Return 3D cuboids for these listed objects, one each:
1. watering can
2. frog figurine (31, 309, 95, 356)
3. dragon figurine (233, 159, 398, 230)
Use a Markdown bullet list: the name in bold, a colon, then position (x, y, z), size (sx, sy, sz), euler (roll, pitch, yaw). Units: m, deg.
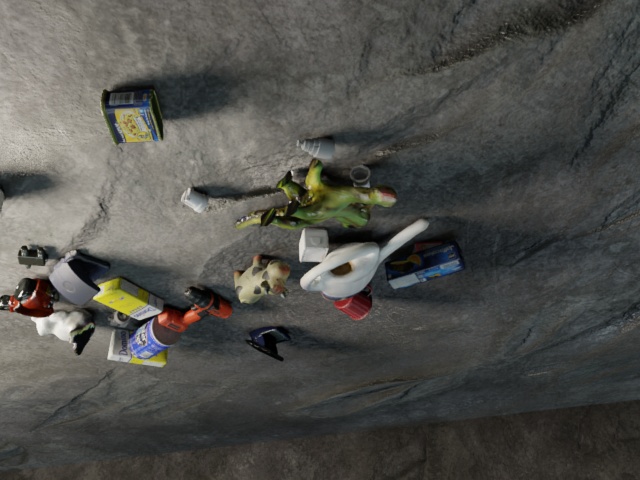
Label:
- **watering can**: position (0.111, 0.057, 1.314), size (0.349, 0.105, 0.220), euler (-23, 160, -11)
- **frog figurine**: position (-0.743, 0.243, 1.499), size (0.160, 0.124, 0.134), euler (28, 157, 14)
- **dragon figurine**: position (0.003, -0.057, 1.140), size (0.241, 0.124, 0.406), euler (20, 155, -34)
